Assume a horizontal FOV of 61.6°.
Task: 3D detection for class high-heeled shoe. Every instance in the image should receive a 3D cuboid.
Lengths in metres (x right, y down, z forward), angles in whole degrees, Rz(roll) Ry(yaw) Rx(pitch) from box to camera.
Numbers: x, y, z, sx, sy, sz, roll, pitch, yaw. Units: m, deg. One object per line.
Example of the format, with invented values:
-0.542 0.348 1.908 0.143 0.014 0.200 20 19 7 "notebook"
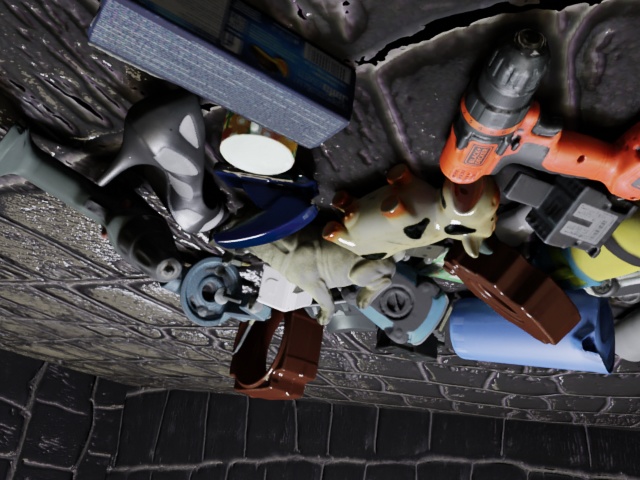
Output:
-0.135 -0.086 0.604 0.145 0.086 0.248 -37 163 14 "high-heeled shoe"

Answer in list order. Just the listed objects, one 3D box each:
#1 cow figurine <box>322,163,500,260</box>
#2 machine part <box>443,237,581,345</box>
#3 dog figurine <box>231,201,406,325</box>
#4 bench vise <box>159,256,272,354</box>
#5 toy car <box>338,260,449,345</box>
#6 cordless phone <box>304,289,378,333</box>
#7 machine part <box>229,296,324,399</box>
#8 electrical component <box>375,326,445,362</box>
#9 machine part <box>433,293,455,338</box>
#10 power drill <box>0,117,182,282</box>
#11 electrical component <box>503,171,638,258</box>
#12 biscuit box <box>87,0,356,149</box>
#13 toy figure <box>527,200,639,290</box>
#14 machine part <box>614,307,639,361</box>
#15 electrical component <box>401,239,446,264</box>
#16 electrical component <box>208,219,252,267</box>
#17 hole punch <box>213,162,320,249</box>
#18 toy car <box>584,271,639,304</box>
0.113 -0.024 0.610 0.127 0.085 0.195 32 145 -32 "cow figurine"
0.238 0.060 0.682 0.179 0.056 0.179 40 179 1 "machine part"
-0.003 0.001 0.708 0.172 0.121 0.190 -36 122 13 "dog figurine"
-0.156 0.107 0.936 0.241 0.129 0.223 4 147 50 "bench vise"
0.109 0.083 0.832 0.162 0.109 0.103 31 -177 5 "toy car"
0.016 0.079 0.915 0.147 0.089 0.184 -11 139 38 "cordless phone"
-0.089 0.204 1.054 0.087 0.201 0.201 27 151 -33 "machine part"
0.168 0.157 0.975 0.134 0.115 0.058 23 155 -28 "electrical component"
0.192 0.111 0.924 0.039 0.084 0.138 19 163 47 "machine part"
-0.259 -0.046 0.597 0.207 0.086 0.232 29 -177 -31 "power drill"
0.252 -0.034 0.553 0.119 0.048 0.074 19 118 -23 "electrical component"
-0.067 -0.142 0.421 0.202 0.059 0.063 22 151 -29 "biscuit box"
0.322 0.011 0.631 0.089 0.082 0.180 17 158 -27 "toy figure"
0.541 0.145 0.876 0.079 0.079 0.243 4 156 8 "machine part"
0.143 0.007 0.747 0.063 0.021 0.094 7 152 0 "electrical component"
-0.124 0.006 0.804 0.078 0.045 0.102 21 154 -32 "electrical component"
-0.060 -0.032 0.606 0.116 0.092 0.142 6 174 2 "hole punch"
0.441 0.041 0.697 0.073 0.056 0.202 13 159 -28 "toy car"
